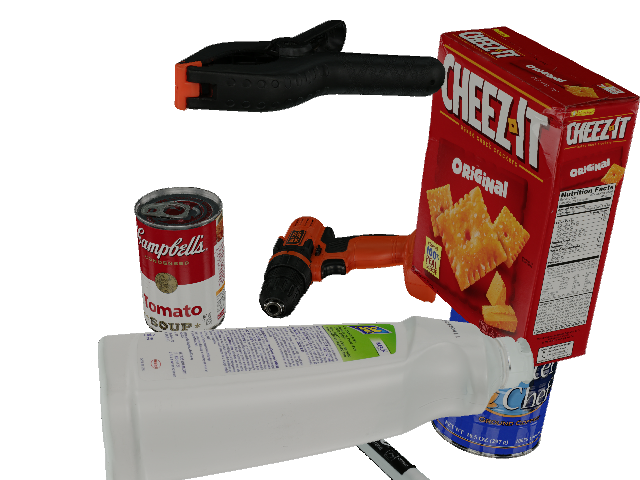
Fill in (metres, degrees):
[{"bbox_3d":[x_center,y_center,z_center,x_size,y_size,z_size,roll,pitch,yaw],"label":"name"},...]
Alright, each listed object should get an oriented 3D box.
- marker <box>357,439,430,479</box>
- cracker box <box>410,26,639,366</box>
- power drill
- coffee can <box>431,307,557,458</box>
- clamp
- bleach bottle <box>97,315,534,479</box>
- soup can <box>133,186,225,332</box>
[{"bbox_3d":[0.037,0.152,0.801,0.020,0.020,0.121,0,26,-40],"label":"marker"},{"bbox_3d":[0.145,-0.035,0.816,0.072,0.214,0.164,-11,32,-24],"label":"cracker box"},{"bbox_3d":[0.035,0.029,1.172,0.188,0.057,0.184,2,30,12],"label":"power drill"},{"bbox_3d":[0.160,0.108,0.958,0.103,0.140,0.103,6,23,-3],"label":"coffee can"},{"bbox_3d":[-0.020,-0.113,0.684,0.171,0.039,0.120,-7,22,-26],"label":"clamp"},{"bbox_3d":[0.003,0.084,0.609,0.250,0.068,0.102,-4,21,-11],"label":"bleach bottle"},{"bbox_3d":[-0.110,0.017,0.846,0.068,0.102,0.068,1,29,0],"label":"soup can"}]
